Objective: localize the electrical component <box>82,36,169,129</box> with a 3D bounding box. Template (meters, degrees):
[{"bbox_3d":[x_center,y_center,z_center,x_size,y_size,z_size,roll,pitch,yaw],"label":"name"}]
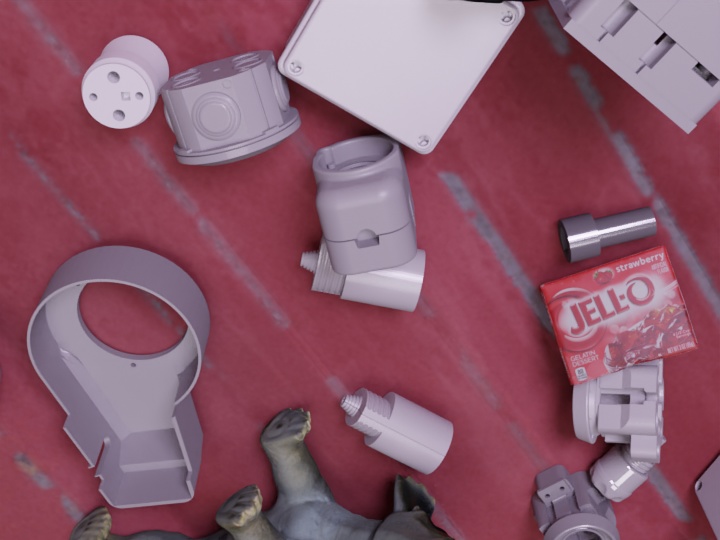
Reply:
[{"bbox_3d":[-0.145,-0.116,0.664,0.045,0.055,0.045,0,118,1],"label":"electrical component"}]

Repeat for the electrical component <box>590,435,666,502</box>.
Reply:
[{"bbox_3d":[0.204,0.144,0.807,0.035,0.035,0.061,36,110,-17],"label":"electrical component"}]

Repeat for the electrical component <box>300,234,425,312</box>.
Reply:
[{"bbox_3d":[0.000,0.000,0.729,0.081,0.043,0.043,11,117,-5],"label":"electrical component"}]

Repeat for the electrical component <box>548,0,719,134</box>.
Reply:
[{"bbox_3d":[0.153,-0.149,0.589,0.089,0.150,0.061,35,113,-16],"label":"electrical component"}]

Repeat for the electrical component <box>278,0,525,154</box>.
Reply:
[{"bbox_3d":[0.023,-0.144,0.646,0.109,0.056,0.108,28,115,-13],"label":"electrical component"}]

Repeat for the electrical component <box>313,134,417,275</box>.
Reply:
[{"bbox_3d":[0.003,-0.046,0.676,0.054,0.095,0.059,-10,117,6],"label":"electrical component"}]

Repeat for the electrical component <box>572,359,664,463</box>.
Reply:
[{"bbox_3d":[0.184,0.095,0.764,0.057,0.078,0.058,0,160,21],"label":"electrical component"}]

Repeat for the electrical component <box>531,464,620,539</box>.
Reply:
[{"bbox_3d":[0.166,0.196,0.822,0.058,0.057,0.078,-31,113,16],"label":"electrical component"}]

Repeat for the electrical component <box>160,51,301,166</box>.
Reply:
[{"bbox_3d":[-0.080,-0.099,0.659,0.080,0.080,0.051,-13,112,8],"label":"electrical component"}]

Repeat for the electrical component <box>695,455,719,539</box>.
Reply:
[{"bbox_3d":[0.300,0.177,0.779,0.057,0.113,0.078,25,115,-15],"label":"electrical component"}]

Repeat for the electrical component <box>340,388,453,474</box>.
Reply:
[{"bbox_3d":[0.023,0.113,0.788,0.081,0.043,0.043,28,114,-13],"label":"electrical component"}]
